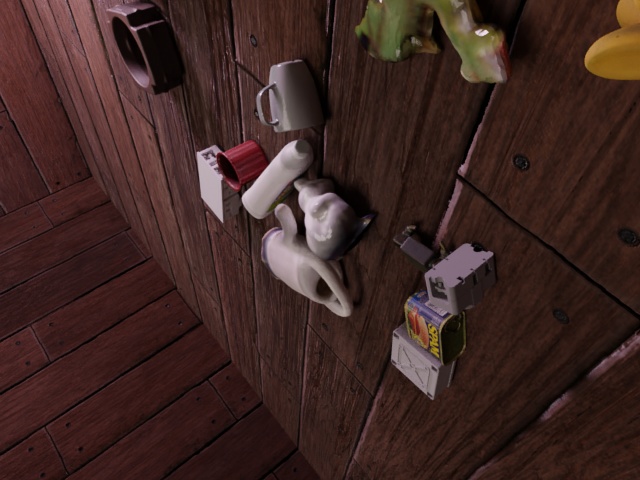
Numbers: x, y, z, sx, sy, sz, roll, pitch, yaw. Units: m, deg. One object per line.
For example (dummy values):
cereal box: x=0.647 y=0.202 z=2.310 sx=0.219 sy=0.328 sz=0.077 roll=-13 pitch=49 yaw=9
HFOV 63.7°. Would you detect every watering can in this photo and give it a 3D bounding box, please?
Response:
watering can: x=-0.043 y=0.030 z=1.061 sx=0.226 sy=0.105 sz=0.341 roll=25 pitch=153 yaw=49

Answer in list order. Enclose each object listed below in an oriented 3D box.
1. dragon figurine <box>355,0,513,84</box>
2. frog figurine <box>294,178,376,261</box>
dragon figurine: x=0.054 y=-0.297 z=0.565 sx=0.416 sy=0.123 sz=0.237 roll=45 pitch=160 yaw=30
frog figurine: x=0.003 y=-0.046 z=0.911 sx=0.160 sy=0.123 sz=0.136 roll=40 pitch=170 yaw=10
